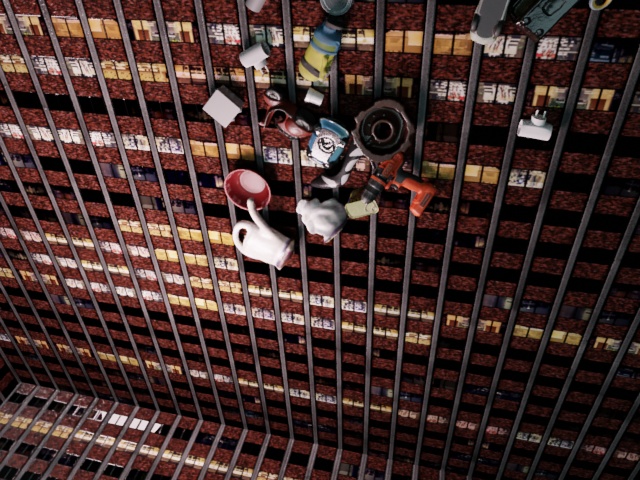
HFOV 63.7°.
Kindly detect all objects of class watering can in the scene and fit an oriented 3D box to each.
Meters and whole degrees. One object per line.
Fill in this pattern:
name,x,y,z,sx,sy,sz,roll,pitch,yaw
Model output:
watering can,-0.188,-0.009,1.758,0.224,0.106,0.340,26,148,-2

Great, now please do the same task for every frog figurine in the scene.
frog figurine,0.005,-0.084,1.659,0.159,0.123,0.137,42,94,-5
